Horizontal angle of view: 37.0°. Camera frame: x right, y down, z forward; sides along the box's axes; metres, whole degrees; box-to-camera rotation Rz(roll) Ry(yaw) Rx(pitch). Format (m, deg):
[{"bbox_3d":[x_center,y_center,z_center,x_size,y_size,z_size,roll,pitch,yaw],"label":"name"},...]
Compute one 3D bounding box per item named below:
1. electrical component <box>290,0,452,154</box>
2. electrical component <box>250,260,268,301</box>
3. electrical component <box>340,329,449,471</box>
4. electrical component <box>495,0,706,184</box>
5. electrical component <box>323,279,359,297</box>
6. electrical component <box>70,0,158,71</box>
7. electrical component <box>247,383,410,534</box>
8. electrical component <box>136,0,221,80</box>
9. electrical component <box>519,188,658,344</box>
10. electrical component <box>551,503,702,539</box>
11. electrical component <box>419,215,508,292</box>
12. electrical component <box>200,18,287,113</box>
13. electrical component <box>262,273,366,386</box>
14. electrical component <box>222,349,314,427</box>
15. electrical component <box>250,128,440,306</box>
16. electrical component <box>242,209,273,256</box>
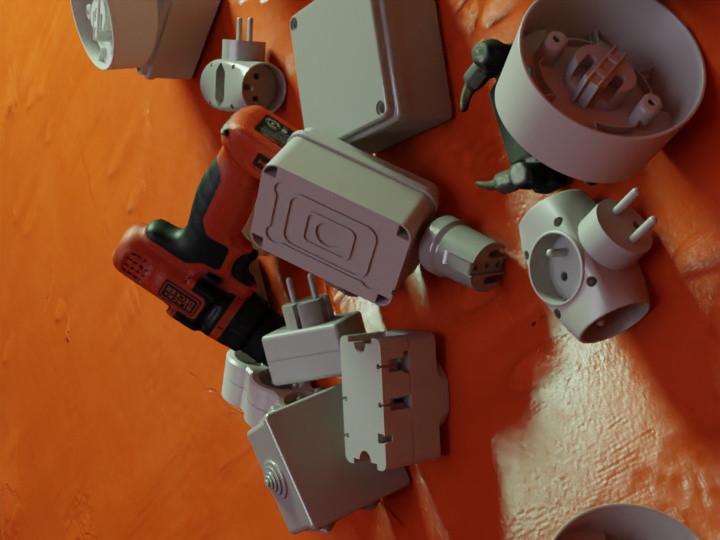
[{"bbox_3d":[0.006,-0.143,0.754,0.109,0.056,0.108,-16,80,55],"label":"electrical component"},{"bbox_3d":[-0.109,0.006,0.950,0.043,0.043,0.081,-38,63,51],"label":"electrical component"},{"bbox_3d":[0.025,0.089,0.753,0.050,0.056,0.089,1,94,56],"label":"electrical component"},{"bbox_3d":[0.122,-0.096,0.556,0.099,0.099,0.064,64,147,29],"label":"electrical component"},{"bbox_3d":[0.000,0.000,0.790,0.062,0.043,0.043,30,118,49],"label":"electrical component"},{"bbox_3d":[-0.225,-0.230,0.972,0.099,0.064,0.099,9,101,55],"label":"electrical component"},{"bbox_3d":[-0.025,0.137,0.792,0.048,0.100,0.099,-39,73,56],"label":"electrical component"},{"bbox_3d":[-0.186,-0.255,1.023,0.108,0.056,0.108,61,139,31],"label":"electrical component"},{"bbox_3d":[0.133,-0.012,0.592,0.079,0.044,0.077,-52,52,44],"label":"electrical component"},{"bbox_3d":[0.136,0.178,0.567,0.099,0.099,0.064,64,146,29],"label":"electrical component"},{"bbox_3d":[0.067,-0.010,0.695,0.046,0.040,0.040,29,117,44],"label":"electrical component"},{"bbox_3d":[-0.099,-0.175,0.916,0.077,0.043,0.079,19,109,53],"label":"electrical component"},{"bbox_3d":[-0.037,0.041,0.813,0.066,0.047,0.076,-12,96,25],"label":"electrical component"},{"bbox_3d":[-0.071,0.124,0.899,0.138,0.052,0.073,34,121,49],"label":"electrical component"},{"bbox_3d":[-0.010,-0.038,0.736,0.113,0.057,0.078,26,133,10],"label":"electrical component"},{"bbox_3d":[-0.092,-0.044,0.908,0.078,0.058,0.057,21,108,52],"label":"electrical component"}]
